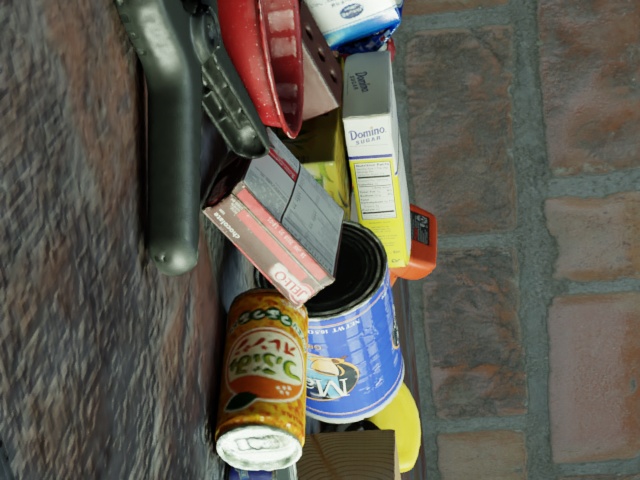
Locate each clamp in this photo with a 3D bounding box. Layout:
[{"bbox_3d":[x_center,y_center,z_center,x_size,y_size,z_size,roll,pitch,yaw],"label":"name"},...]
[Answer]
[{"bbox_3d":[-0.074,-0.097,0.551,0.164,0.036,0.210,-73,155,-55],"label":"clamp"}]

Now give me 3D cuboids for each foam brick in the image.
[{"bbox_3d":[-0.021,-0.139,0.848,0.078,0.051,0.053,57,24,-35],"label":"foam brick"}]

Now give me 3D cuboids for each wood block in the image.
[{"bbox_3d":[0.034,0.284,0.967,0.090,0.090,0.206,-79,163,-63],"label":"wood block"}]

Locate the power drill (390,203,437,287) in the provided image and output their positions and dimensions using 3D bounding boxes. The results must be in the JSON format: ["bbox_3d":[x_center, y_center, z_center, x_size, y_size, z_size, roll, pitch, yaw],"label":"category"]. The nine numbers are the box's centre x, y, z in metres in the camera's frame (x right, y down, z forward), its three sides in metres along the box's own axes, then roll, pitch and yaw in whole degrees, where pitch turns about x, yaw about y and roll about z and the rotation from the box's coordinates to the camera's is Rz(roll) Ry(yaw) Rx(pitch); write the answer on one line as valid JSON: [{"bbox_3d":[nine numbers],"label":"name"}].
[{"bbox_3d":[0.059,0.064,1.134,0.184,0.057,0.188,-85,-160,-51],"label":"power drill"}]

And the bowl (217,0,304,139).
[{"bbox_3d":[-0.050,-0.144,0.694,0.162,0.055,0.162,-4,90,-83],"label":"bowl"}]

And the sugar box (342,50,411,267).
[{"bbox_3d":[0.050,-0.067,0.934,0.093,0.048,0.176,-86,167,-46],"label":"sugar box"}]

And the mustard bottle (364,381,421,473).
[{"bbox_3d":[0.058,0.218,1.185,0.192,0.058,0.096,122,-39,-68],"label":"mustard bottle"}]

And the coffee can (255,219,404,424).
[{"bbox_3d":[0.011,0.066,0.857,0.140,0.103,0.103,78,11,-46],"label":"coffee can"}]

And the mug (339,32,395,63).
[{"bbox_3d":[0.028,-0.177,1.107,0.093,0.117,0.081,36,49,-44],"label":"mug"}]

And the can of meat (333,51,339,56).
[{"bbox_3d":[-0.013,-0.190,1.002,0.102,0.057,0.084,76,15,-49],"label":"can of meat"}]

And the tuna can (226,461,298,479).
[{"bbox_3d":[-0.037,0.169,0.700,0.086,0.034,0.086,-4,90,-83],"label":"tuna can"}]

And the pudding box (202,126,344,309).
[{"bbox_3d":[-0.027,-0.018,0.708,0.090,0.039,0.113,48,22,-15],"label":"pudding box"}]
